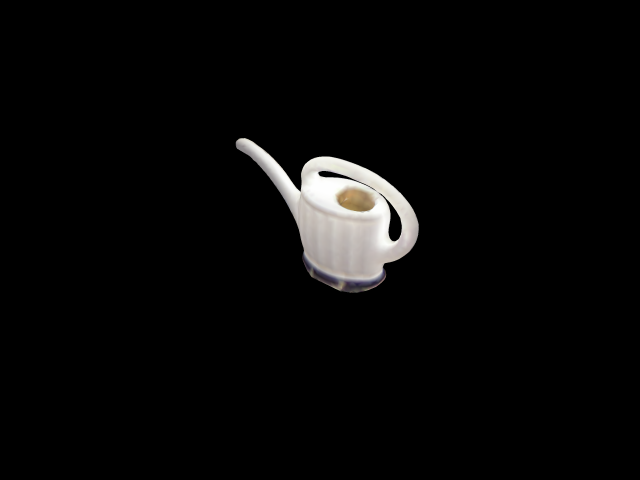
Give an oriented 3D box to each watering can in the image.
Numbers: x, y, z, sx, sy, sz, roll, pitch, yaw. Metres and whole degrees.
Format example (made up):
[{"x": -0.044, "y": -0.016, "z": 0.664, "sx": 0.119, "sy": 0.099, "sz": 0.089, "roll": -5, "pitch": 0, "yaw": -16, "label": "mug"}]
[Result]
[{"x": 0.003, "y": -0.043, "z": 0.850, "sx": 0.350, "sy": 0.219, "sz": 0.106, "roll": 24, "pitch": 41, "yaw": 30, "label": "watering can"}]
